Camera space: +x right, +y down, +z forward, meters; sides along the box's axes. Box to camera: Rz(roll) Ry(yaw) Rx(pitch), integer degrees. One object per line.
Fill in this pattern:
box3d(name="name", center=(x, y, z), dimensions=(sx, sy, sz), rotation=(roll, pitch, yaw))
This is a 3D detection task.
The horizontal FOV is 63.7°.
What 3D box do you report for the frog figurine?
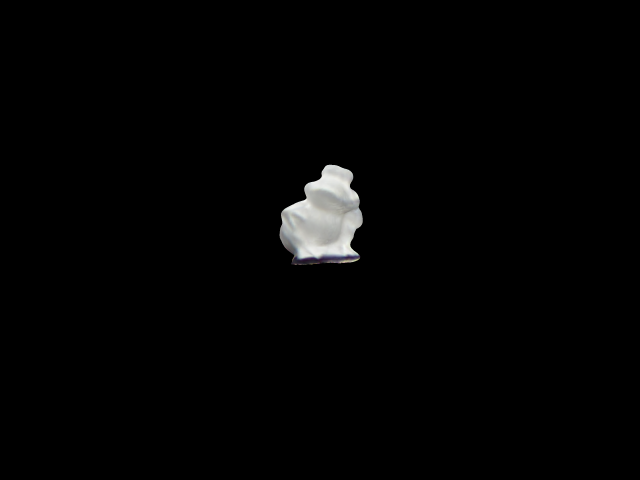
box3d(name="frog figurine", center=(0.003, -0.043, 0.850), dimensions=(0.137, 0.159, 0.123), rotation=(0, 1, 0))
